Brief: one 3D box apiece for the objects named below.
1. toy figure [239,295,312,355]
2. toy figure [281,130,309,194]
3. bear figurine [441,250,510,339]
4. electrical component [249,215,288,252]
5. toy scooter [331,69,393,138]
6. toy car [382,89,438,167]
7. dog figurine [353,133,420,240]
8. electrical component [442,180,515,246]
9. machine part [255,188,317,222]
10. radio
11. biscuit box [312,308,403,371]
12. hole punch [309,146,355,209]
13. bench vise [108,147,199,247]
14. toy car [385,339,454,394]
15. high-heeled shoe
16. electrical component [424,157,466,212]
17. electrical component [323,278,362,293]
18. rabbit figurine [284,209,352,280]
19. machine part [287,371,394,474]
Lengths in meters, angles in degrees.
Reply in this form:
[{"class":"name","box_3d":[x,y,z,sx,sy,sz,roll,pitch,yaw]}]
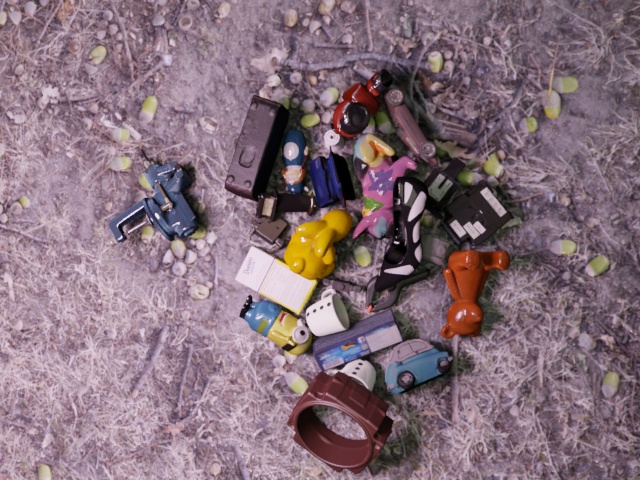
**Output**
[{"class":"toy figure","box_3d":[-0.100,0.197,1.245,0.180,0.089,0.082,26,61,4]},{"class":"toy figure","box_3d":[-0.061,-0.177,1.258,0.064,0.058,0.154,0,92,45]},{"class":"bear figurine","box_3d":[0.330,0.121,1.170,0.120,0.132,0.195,5,84,-20]},{"class":"electrical component","box_3d":[-0.122,-0.020,1.271,0.102,0.045,0.078,29,65,4]},{"class":"toy scooter","box_3d":[0.077,-0.296,1.193,0.075,0.135,0.184,42,72,-24]},{"class":"toy car","box_3d":[0.201,-0.248,1.205,0.053,0.089,0.202,-30,87,1]},{"class":"dog figurine","box_3d":[0.119,-0.106,1.209,0.192,0.108,0.219,33,96,5]},{"class":"electrical component","box_3d":[0.343,-0.052,1.202,0.134,0.058,0.115,-36,83,6]},{"class":"machine part","box_3d":[-0.079,-0.081,1.242,0.139,0.039,0.084,-3,131,-15]},{"class":"radio","box_3d":[-0.143,-0.205,1.229,0.073,0.131,0.229,17,92,5]},{"class":"biscuit box","box_3d":[0.083,0.228,1.224,0.203,0.063,0.059,-22,112,7]},{"class":"hole punch","box_3d":[0.018,-0.132,1.220,0.092,0.115,0.142,-12,88,15]},{"class":"bench vise","box_3d":[-0.405,-0.075,1.269,0.241,0.129,0.223,-33,87,-1]},{"class":"toy car","box_3d":[0.210,0.273,1.198,0.162,0.109,0.103,-24,69,-2]},{"class":"high-heeled shoe","box_3d":[0.156,-0.011,1.142,0.145,0.086,0.248,33,98,-22]},{"class":"electrical component","box_3d":[0.278,-0.130,1.215,0.075,0.048,0.119,34,93,6]},{"class":"electrical component","box_3d":[0.051,0.105,1.236,0.094,0.063,0.021,11,92,8]},{"class":"rabbit figurine","box_3d":[-0.002,-0.004,1.195,0.173,0.162,0.122,-45,75,10]},{"class":"machine part","box_3d":[0.041,0.403,1.182,0.201,0.087,0.201,34,126,6]}]
